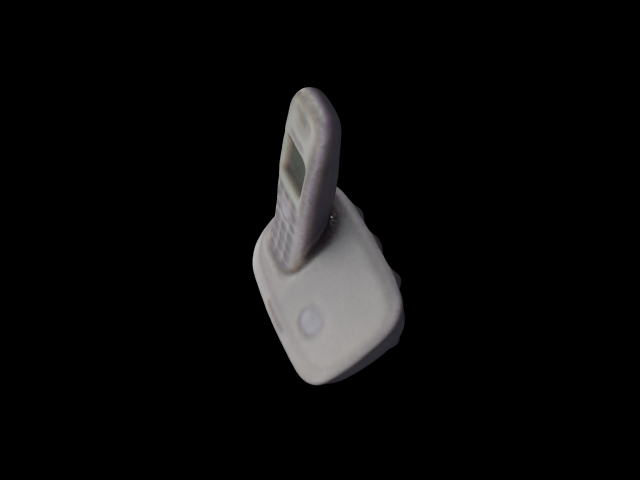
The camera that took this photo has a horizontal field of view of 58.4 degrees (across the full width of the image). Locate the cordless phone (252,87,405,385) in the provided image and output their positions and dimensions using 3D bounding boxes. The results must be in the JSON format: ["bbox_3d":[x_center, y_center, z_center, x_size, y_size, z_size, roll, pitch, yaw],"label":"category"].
[{"bbox_3d":[0.004,0.001,0.400,0.094,0.185,0.147,-21,55,-15],"label":"cordless phone"}]
